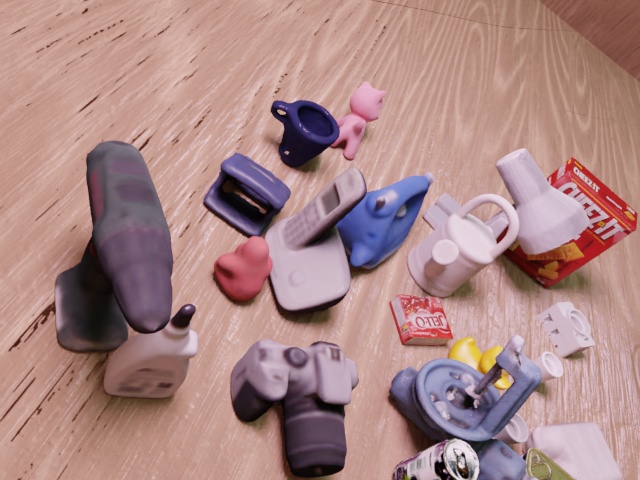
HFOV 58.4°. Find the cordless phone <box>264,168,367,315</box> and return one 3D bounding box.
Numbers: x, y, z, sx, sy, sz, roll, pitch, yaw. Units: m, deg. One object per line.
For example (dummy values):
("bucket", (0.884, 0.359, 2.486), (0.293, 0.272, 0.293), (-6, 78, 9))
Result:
("cordless phone", (0.007, 0.003, 0.760), (0.094, 0.184, 0.147), (4, 54, -34))

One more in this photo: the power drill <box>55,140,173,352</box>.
("power drill", (-0.204, 0.026, 0.569), (0.076, 0.208, 0.229), (3, 55, -34))

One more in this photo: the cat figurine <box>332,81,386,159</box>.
("cat figurine", (0.076, -0.230, 1.050), (0.067, 0.117, 0.128), (31, 43, -11))

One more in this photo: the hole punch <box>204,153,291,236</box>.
("hole punch", (-0.097, -0.078, 0.820), (0.109, 0.091, 0.101), (35, 43, -7))

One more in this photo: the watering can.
("watering can", (0.233, 0.008, 0.916), (0.101, 0.193, 0.173), (40, 42, -2))

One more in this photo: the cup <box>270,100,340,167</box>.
("cup", (-0.039, -0.171, 0.935), (0.118, 0.094, 0.091), (24, 45, -18))

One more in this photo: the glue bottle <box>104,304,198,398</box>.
("glue bottle", (-0.155, 0.108, 0.564), (0.078, 0.173, 0.037), (13, 49, -27))

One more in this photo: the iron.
("iron", (0.120, -0.058, 0.925), (0.118, 0.141, 0.259), (50, 43, 9))

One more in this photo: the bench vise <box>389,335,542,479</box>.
("bench vise", (0.214, 0.214, 0.715), (0.207, 0.219, 0.122), (40, 42, -2))

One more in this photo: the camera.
("camera", (-0.018, 0.190, 0.652), (0.143, 0.100, 0.136), (15, 49, -27))

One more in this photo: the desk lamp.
("desk lamp", (0.330, -0.047, 1.018), (0.203, 0.213, 0.118), (45, 42, 4))

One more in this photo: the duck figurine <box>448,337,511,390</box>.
("duck figurine", (0.248, 0.188, 0.860), (0.078, 0.086, 0.104), (0, 56, -36))

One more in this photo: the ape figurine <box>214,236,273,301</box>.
("ape figurine", (-0.091, 0.030, 0.735), (0.078, 0.092, 0.076), (16, 48, -25))

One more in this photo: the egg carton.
("egg carton", (0.376, 0.328, 0.853), (0.151, 0.069, 0.107), (6, 53, -33))
